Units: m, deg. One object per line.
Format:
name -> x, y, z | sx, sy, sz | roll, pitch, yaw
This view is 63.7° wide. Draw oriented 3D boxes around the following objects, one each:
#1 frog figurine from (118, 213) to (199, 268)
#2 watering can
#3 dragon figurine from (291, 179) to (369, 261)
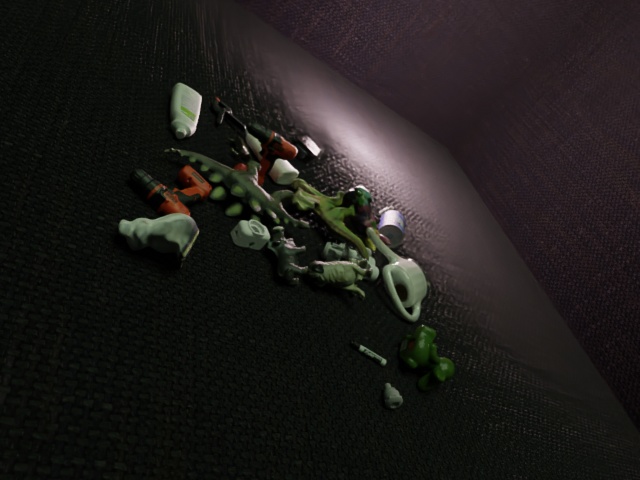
frog figurine -> -0.358, -0.019, 1.145 | 0.159, 0.123, 0.137 | 29, -4, -9
watering can -> 0.273, 0.109, 1.772 | 0.225, 0.103, 0.350 | -7, 73, -56
dragon figurine -> 0.005, -0.087, 1.724 | 0.242, 0.120, 0.419 | 14, 28, -31
